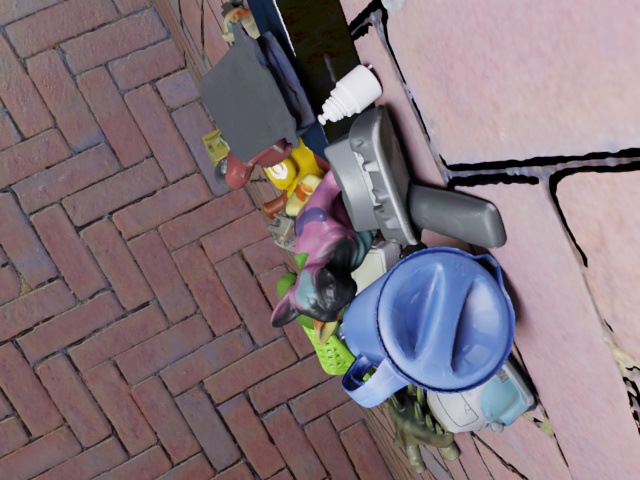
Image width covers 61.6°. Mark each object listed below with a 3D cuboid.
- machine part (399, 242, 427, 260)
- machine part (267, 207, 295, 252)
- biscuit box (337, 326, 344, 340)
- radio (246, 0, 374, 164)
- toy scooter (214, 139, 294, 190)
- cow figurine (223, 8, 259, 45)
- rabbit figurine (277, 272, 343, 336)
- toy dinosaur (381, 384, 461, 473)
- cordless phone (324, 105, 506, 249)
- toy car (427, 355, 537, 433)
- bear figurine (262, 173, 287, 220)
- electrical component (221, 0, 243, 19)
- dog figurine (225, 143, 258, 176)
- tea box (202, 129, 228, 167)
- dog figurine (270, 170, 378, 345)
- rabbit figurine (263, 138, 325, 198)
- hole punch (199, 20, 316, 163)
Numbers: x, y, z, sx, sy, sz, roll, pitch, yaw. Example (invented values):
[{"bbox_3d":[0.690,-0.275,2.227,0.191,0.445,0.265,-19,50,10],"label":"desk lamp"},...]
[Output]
[{"bbox_3d":[0.135,0.056,0.730,0.138,0.039,0.084,71,173,-50],"label":"machine part"},{"bbox_3d":[-0.002,-0.003,0.962,0.243,0.079,0.079,22,-154,-46],"label":"machine part"},{"bbox_3d":[0.078,0.165,1.106,0.063,0.059,0.202,60,-169,17],"label":"biscuit box"},{"bbox_3d":[-0.009,-0.211,0.644,0.229,0.073,0.131,68,170,-25],"label":"radio"},{"bbox_3d":[-0.077,-0.156,0.753,0.075,0.184,0.135,31,159,-32],"label":"toy scooter"},{"bbox_3d":[-0.092,-0.282,0.858,0.195,0.085,0.127,59,169,2],"label":"cow figurine"},{"bbox_3d":[0.000,0.058,0.865,0.159,0.121,0.170,-112,25,-58],"label":"rabbit figurine"},{"bbox_3d":[0.198,0.371,1.116,0.198,0.105,0.471,66,166,-1],"label":"toy dinosaur"},{"bbox_3d":[0.098,-0.058,0.537,0.184,0.089,0.146,23,140,59],"label":"cordless phone"},{"bbox_3d":[0.179,0.181,0.648,0.109,0.103,0.161,60,169,21],"label":"toy car"},{"bbox_3d":[-0.070,-0.113,1.113,0.120,0.132,0.195,50,172,37],"label":"bear figurine"},{"bbox_3d":[-0.134,-0.383,0.938,0.078,0.045,0.102,28,-156,-50],"label":"electrical component"},{"bbox_3d":[-0.082,-0.227,1.005,0.121,0.172,0.190,86,-170,-57],"label":"dog figurine"},{"bbox_3d":[-0.161,-0.215,1.172,0.068,0.170,0.098,60,169,13],"label":"tea box"},{"bbox_3d":[-0.001,0.022,0.716,0.108,0.219,0.192,28,166,-25],"label":"dog figurine"},{"bbox_3d":[-0.011,-0.095,0.879,0.173,0.122,0.162,44,167,-9],"label":"rabbit figurine"},{"bbox_3d":[-0.057,-0.162,0.605,0.116,0.092,0.142,-21,96,49],"label":"hole punch"}]
